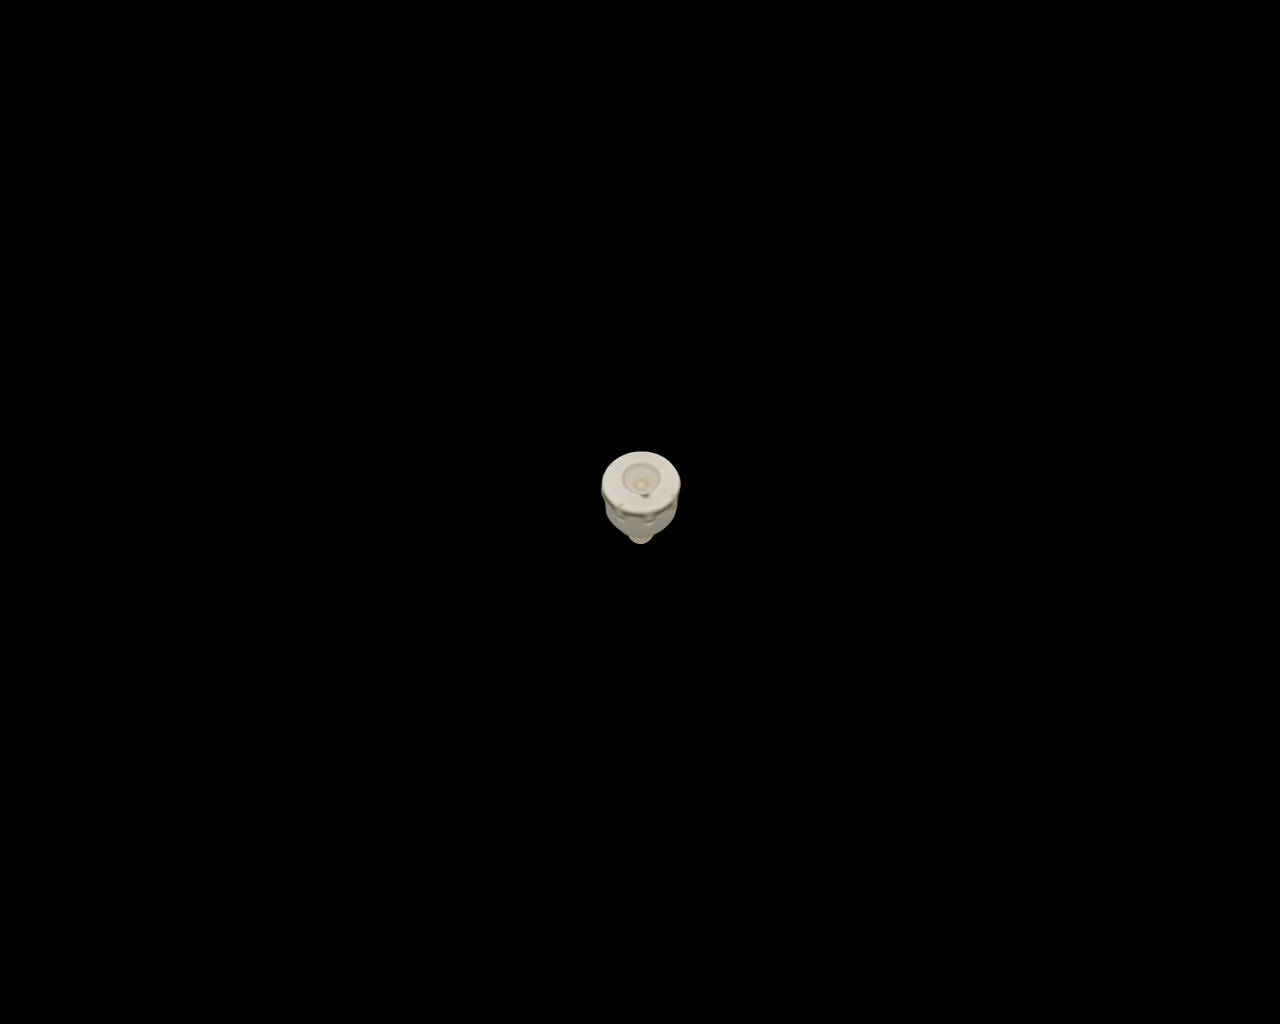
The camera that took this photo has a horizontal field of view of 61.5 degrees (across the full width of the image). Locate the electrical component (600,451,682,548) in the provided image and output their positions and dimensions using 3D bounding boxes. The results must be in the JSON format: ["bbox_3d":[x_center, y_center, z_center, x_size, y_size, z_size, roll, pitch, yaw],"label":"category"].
[{"bbox_3d":[0.001,-0.003,0.650,0.048,0.048,0.062,0,-36,0],"label":"electrical component"}]
